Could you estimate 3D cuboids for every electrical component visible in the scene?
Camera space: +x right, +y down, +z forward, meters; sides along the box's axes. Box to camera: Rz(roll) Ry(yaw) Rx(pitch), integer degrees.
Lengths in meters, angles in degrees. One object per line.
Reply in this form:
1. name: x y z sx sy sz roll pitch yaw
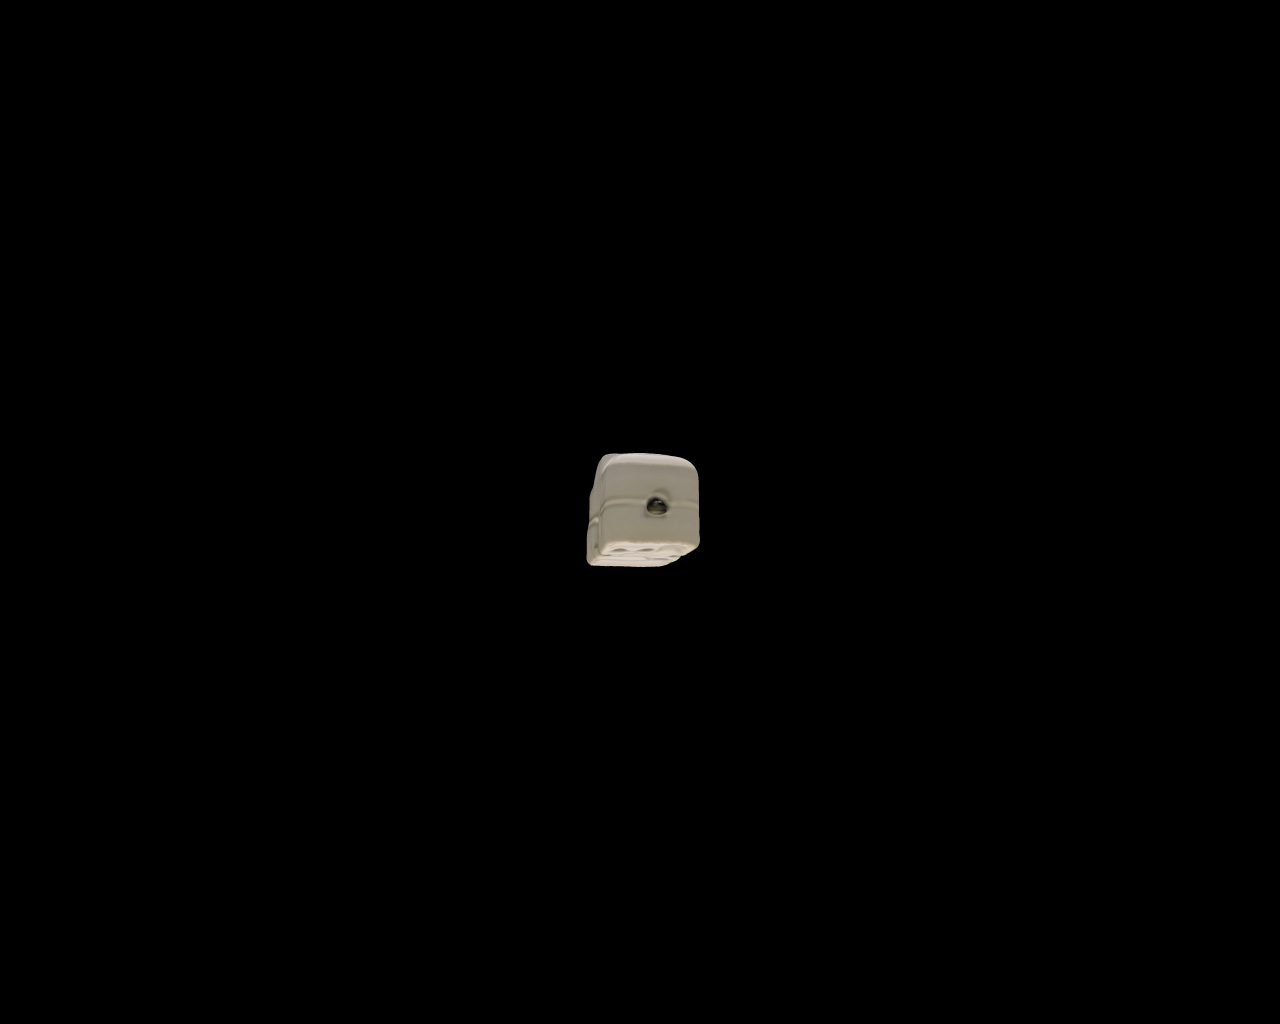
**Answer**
1. electrical component: 0.001 -0.003 0.650 0.054 0.059 0.095 2 -12 -11
